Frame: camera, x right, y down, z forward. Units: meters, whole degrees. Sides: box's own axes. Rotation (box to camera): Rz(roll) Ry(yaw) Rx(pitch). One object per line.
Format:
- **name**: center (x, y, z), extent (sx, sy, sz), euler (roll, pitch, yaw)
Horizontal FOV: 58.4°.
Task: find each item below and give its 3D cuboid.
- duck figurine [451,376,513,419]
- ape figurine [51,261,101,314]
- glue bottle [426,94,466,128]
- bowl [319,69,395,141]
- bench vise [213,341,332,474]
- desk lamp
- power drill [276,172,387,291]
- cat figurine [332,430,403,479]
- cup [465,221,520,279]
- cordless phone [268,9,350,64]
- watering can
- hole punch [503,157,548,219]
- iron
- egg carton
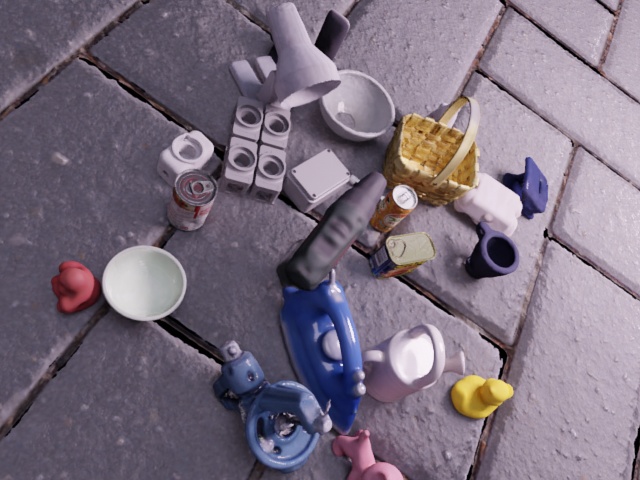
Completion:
- **duck figurine**: center (0.295, 0.276, 1.024), extent (0.105, 0.086, 0.077), euler (3, 65, -23)
- **ape figurine**: center (-0.358, 0.065, 0.834), extent (0.076, 0.092, 0.078), euler (20, 59, -14)
- **glue bottle**: center (0.257, -0.252, 1.211), extent (0.037, 0.173, 0.078), euler (10, 62, -19)
- **bowl**: center (0.067, -0.267, 1.192), extent (0.168, 0.074, 0.167), euler (10, 62, -19)
- **bench vise**: center (-0.073, 0.234, 0.802), extent (0.207, 0.219, 0.122), euler (38, 57, -3)
- **desk lamp**: center (-0.069, -0.320, 1.075), extent (0.118, 0.213, 0.203), euler (-22, 76, -30)
- **power drill**: center (0.009, 0.003, 0.956), extent (0.075, 0.208, 0.230), euler (38, 57, -2)
- **cat figurine**: center (0.082, 0.352, 0.874), extent (0.067, 0.117, 0.127), euler (-11, 71, -27)
- **cup**: center (0.330, 0.029, 1.154), extent (0.092, 0.094, 0.117), euler (-18, 74, -30)
- **cordless phone**: center (-0.019, -0.416, 1.161), extent (0.148, 0.184, 0.094), euler (34, 57, -5)
- **watering can**: center (0.154, 0.196, 0.936), extent (0.173, 0.193, 0.101), euler (-12, 71, -28)
- **hole punch**: center (0.476, -0.119, 1.292), extent (0.101, 0.091, 0.109), euler (24, 59, -11)
- **iron**: center (0.028, 0.177, 0.921), extent (0.119, 0.141, 0.258), euler (-9, 70, -27)
- **egg carton**: center (0.361, -0.075, 1.233), extent (0.150, 0.069, 0.107), euler (32, 57, -7)
